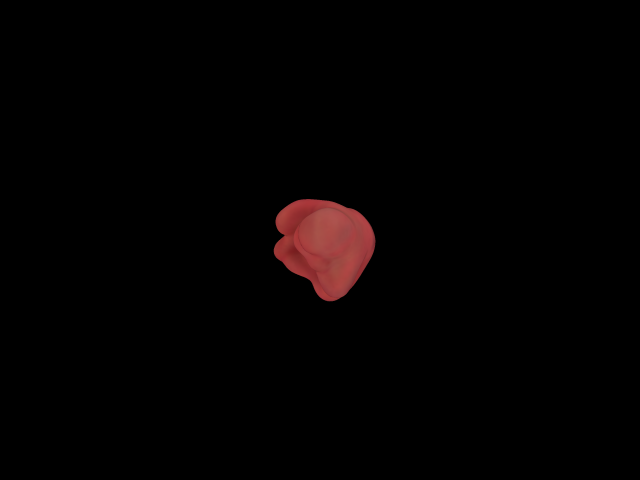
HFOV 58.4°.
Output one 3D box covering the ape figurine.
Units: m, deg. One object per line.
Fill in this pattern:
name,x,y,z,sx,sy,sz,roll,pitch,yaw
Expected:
ape figurine,0.004,0.001,0.400,0.076,0.092,0.078,-13,74,-3
